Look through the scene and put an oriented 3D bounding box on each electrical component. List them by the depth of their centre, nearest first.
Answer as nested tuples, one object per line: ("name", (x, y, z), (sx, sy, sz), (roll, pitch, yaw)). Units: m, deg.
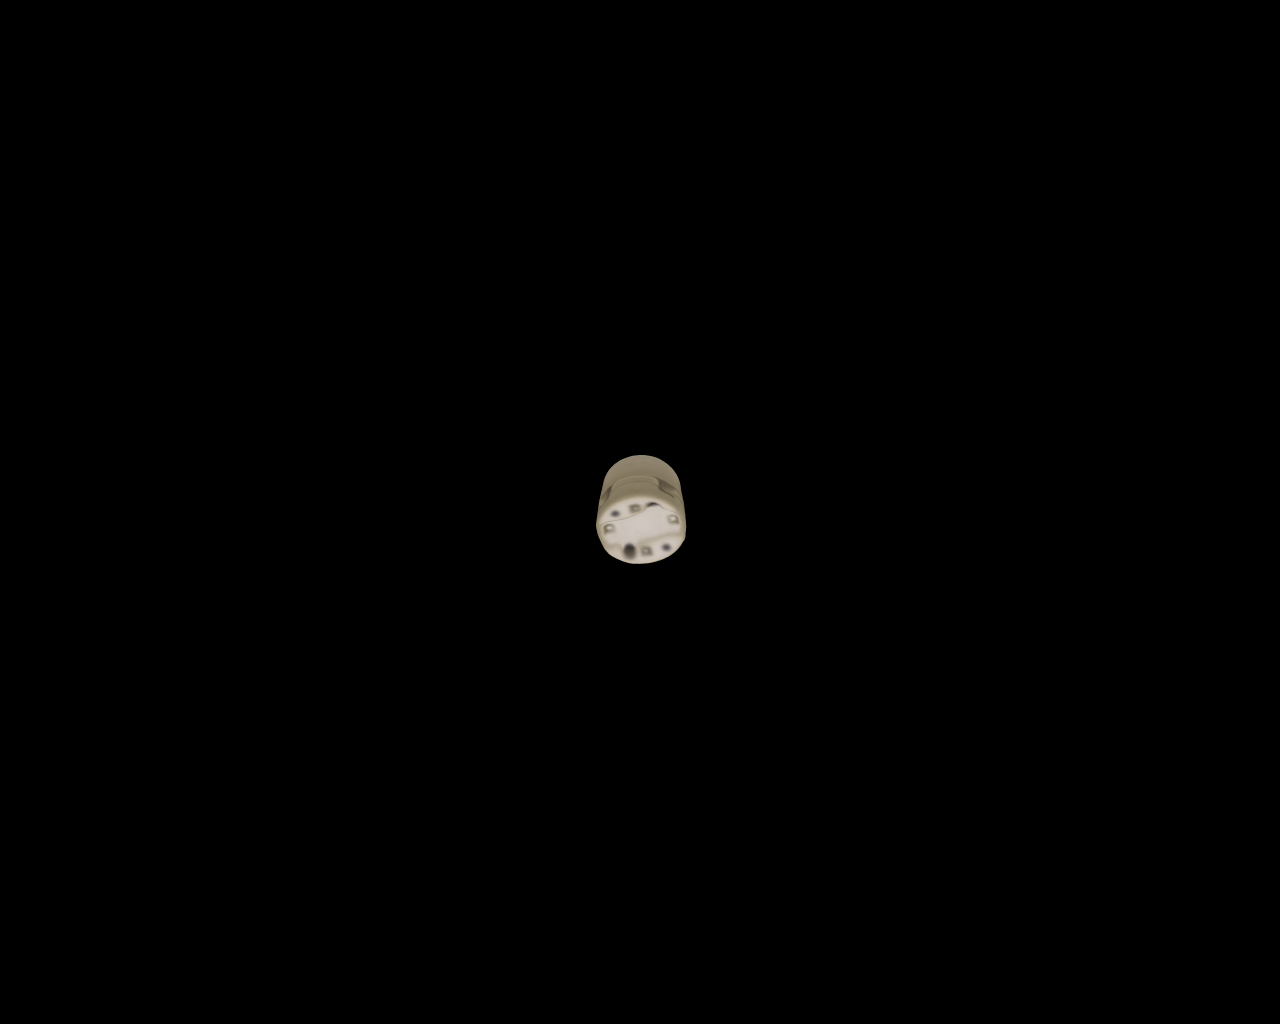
("electrical component", (0.001, -0.003, 0.650), (0.055, 0.055, 0.047), (0, 37, 0))
